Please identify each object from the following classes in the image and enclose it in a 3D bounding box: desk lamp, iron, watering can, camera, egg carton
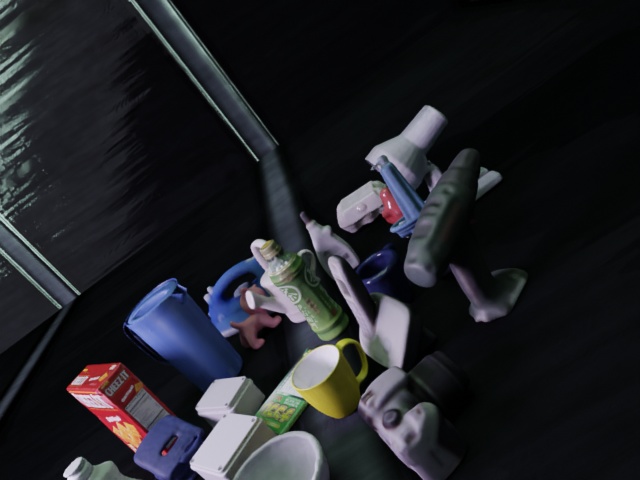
[{"bbox_3d":[0.226,-0.153,1.176,0.203,0.214,0.117,-38,20,0],"label":"desk lamp"},{"bbox_3d":[-0.191,0.127,1.378,0.258,0.142,0.118,-34,21,11],"label":"iron"},{"bbox_3d":[-0.081,0.081,1.216,0.100,0.194,0.173,-19,27,41],"label":"watering can"},{"bbox_3d":[0.128,0.206,0.726,0.137,0.101,0.143,-42,20,-10],"label":"camera"},{"bbox_3d":[0.110,-0.084,1.435,0.150,0.069,0.107,-33,21,13],"label":"egg carton"}]

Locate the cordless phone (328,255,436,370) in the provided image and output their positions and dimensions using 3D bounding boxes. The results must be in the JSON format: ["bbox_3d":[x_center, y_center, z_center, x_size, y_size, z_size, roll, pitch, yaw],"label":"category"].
[{"bbox_3d":[0.081,0.107,0.895,0.094,0.185,0.147,-43,21,-15],"label":"cordless phone"}]

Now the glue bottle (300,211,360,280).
[{"bbox_3d":[0.012,0.004,1.255,0.078,0.173,0.037,-35,20,7],"label":"glue bottle"}]

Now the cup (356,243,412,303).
[{"bbox_3d":[0.126,0.070,1.033,0.091,0.095,0.118,-19,27,41],"label":"cup"}]

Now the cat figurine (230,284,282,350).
[{"bbox_3d":[-0.152,0.160,1.273,0.067,0.118,0.128,-13,31,48],"label":"cat figurine"}]

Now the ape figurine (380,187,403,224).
[{"bbox_3d":[0.169,-0.082,1.296,0.077,0.092,0.076,-34,21,10],"label":"ape figurine"}]

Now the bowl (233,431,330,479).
[{"bbox_3d":[-0.046,0.343,0.759,0.167,0.075,0.167,-32,21,14],"label":"bowl"}]

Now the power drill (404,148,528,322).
[{"bbox_3d":[0.220,0.006,0.848,0.075,0.209,0.230,-10,34,52],"label":"power drill"}]

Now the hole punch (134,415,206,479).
[{"bbox_3d":[-0.258,0.375,1.023,0.100,0.091,0.109,-15,30,46],"label":"hole punch"}]

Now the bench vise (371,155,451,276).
[{"bbox_3d":[0.183,-0.056,1.028,0.121,0.220,0.207,-40,20,-6],"label":"bench vise"}]
